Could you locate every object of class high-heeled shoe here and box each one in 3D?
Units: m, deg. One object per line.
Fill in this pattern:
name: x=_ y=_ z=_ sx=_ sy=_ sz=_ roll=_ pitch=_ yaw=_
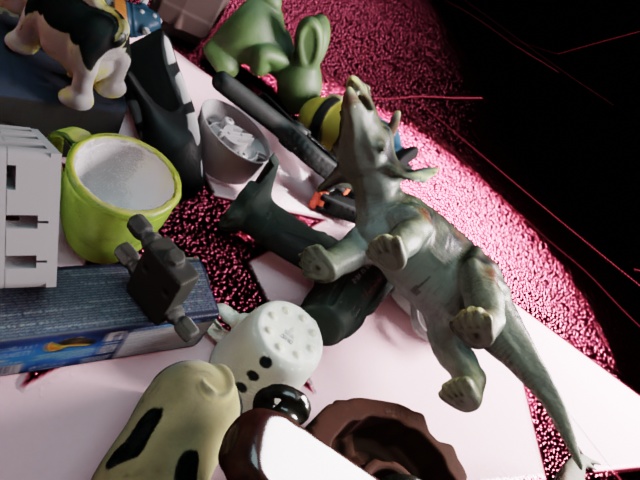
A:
high-heeled shoe: x=-0.184 y=-0.157 z=0.637 sx=0.145 sy=0.086 sz=0.249 roll=62 pitch=2 yaw=-33

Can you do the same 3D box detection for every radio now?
radio: x=-0.316 y=-0.152 z=0.508 sx=0.229 sy=0.073 sz=0.131 roll=-1 pitch=52 yaw=-41

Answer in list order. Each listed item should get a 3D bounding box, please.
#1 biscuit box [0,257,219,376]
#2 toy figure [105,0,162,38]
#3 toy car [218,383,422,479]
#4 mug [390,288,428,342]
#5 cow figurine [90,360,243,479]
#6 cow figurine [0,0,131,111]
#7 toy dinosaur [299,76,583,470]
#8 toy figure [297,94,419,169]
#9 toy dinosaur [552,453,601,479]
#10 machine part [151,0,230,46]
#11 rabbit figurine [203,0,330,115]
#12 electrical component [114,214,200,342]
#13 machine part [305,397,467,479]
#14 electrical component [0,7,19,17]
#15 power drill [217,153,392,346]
biscuit box: x=-0.185 y=0.058 z=0.417 sx=0.202 sy=0.059 sz=0.063 roll=-1 pitch=54 yaw=-40
toy figure: x=-0.281 y=-0.291 z=0.680 sx=0.154 sy=0.064 sz=0.058 roll=5 pitch=7 yaw=-38
toy car: x=0.012 y=0.178 z=0.357 sx=0.202 sy=0.053 sz=0.089 roll=43 pitch=31 yaw=-27
mug: x=0.137 y=0.077 z=0.650 sx=0.107 sy=0.080 sz=0.109 roll=31 pitch=51 yaw=2
cow figurine: x=-0.105 y=0.156 z=0.332 sx=0.085 sy=0.127 sz=0.195 roll=32 pitch=37 yaw=-5
cow figurine: x=-0.241 y=-0.208 z=0.487 sx=0.167 sy=0.098 sz=0.068 roll=46 pitch=43 yaw=7
toy dinosaur: x=0.122 y=0.030 z=0.551 sx=0.404 sy=0.131 sz=0.192 roll=48 pitch=41 yaw=-5
toy figure: x=0.047 y=-0.145 z=0.754 sx=0.180 sy=0.082 sz=0.089 roll=39 pitch=29 yaw=27
toy dinosaur: x=0.165 y=0.297 z=0.385 sx=0.471 sy=0.105 sz=0.198 roll=-44 pitch=119 yaw=-47
machine part: x=-0.167 y=-0.400 z=0.764 sx=0.087 sy=0.201 sz=0.201 roll=20 pitch=42 yaw=-27
rabbit figurine: x=-0.054 y=-0.272 z=0.792 sx=0.170 sy=0.159 sz=0.121 roll=47 pitch=26 yaw=-15
electrical component: x=-0.117 y=0.029 z=0.399 sx=0.094 sy=0.063 sz=0.021 roll=50 pitch=40 yaw=11
machine part: x=0.051 y=0.221 z=0.451 sx=0.179 sy=0.056 sz=0.179 roll=21 pitch=41 yaw=-20
electrical component: x=-0.363 y=-0.252 z=0.593 sx=0.102 sy=0.045 sz=0.078 roll=-16 pitch=92 yaw=-43
power drill: x=-0.001 y=-0.002 z=0.617 sx=0.207 sy=0.086 sz=0.232 roll=43 pitch=41 yaw=-8
